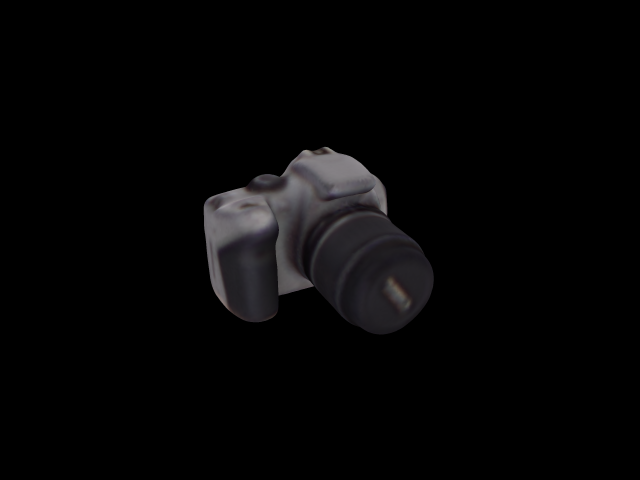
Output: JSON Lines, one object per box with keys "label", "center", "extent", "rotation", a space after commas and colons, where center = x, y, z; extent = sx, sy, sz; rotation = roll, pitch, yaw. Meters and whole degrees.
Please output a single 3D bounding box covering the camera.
{"label": "camera", "center": [0.004, 0.001, 0.400], "extent": [0.143, 0.101, 0.136], "rotation": [-14, 32, -23]}
